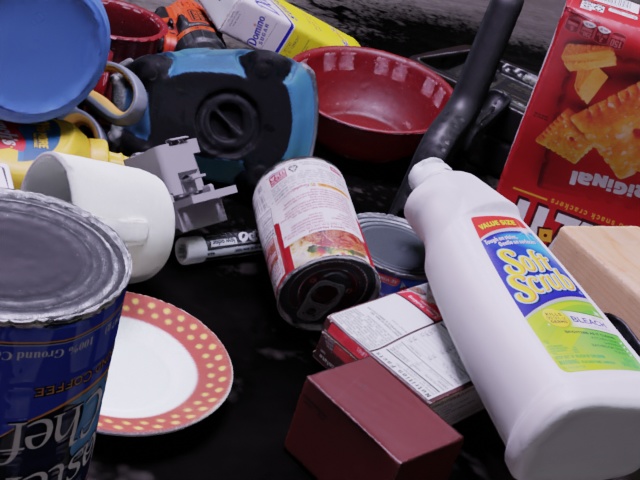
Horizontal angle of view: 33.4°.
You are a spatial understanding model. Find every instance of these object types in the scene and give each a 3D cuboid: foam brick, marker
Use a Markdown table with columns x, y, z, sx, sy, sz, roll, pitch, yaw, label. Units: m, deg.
| x | y | z | sx | sy | sz | roll | pitch | yaw | label |
| --- | --- | --- | --- | --- | --- | --- | --- | --- | --- |
| 0.028 | 0.108 | 0.571 | 0.051 | 0.053 | 0.078 | -11 | 39 | -41 | foam brick |
| -0.047 | 0.002 | 0.758 | 0.120 | 0.020 | 0.020 | -7 | 36 | -37 | marker |

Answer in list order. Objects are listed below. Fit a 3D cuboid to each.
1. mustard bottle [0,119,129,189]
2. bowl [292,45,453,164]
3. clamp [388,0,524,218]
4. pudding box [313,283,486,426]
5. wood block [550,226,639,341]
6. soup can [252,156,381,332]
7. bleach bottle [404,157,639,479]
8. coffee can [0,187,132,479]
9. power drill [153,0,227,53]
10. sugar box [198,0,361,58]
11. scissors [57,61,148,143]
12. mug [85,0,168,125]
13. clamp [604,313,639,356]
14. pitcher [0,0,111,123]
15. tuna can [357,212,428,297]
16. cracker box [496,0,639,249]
| x | y | z | sx | sy | sz | roll | pitch | yaw | label |
| --- | --- | --- | --- | --- | --- | --- | --- | --- | --- |
| -0.222 | -0.056 | 0.725 | 0.191 | 0.058 | 0.096 | 5 | 26 | -22 | mustard bottle |
| 0.042 | -0.116 | 0.968 | 0.162 | 0.055 | 0.162 | 8 | 34 | -6 | bowl |
| 0.112 | -0.093 | 0.862 | 0.036 | 0.164 | 0.209 | 25 | 63 | 17 | clamp |
| 0.066 | 0.073 | 0.670 | 0.113 | 0.039 | 0.090 | -16 | 45 | -42 | pudding box |
| 0.233 | 0.083 | 0.688 | 0.090 | 0.091 | 0.206 | -1 | 32 | -32 | wood block |
| -0.005 | 0.001 | 0.710 | 0.068 | 0.069 | 0.102 | 5 | 42 | -21 | soup can |
| 0.109 | 0.031 | 0.657 | 0.102 | 0.068 | 0.251 | 6 | 36 | -30 | bleach bottle |
| -0.145 | 0.062 | 0.467 | 0.102 | 0.140 | 0.103 | 13 | 28 | -7 | coffee can |
| -0.179 | -0.189 | 0.991 | 0.187 | 0.057 | 0.184 | 9 | 25 | -21 | power drill |
| -0.029 | -0.203 | 1.053 | 0.176 | 0.048 | 0.093 | 24 | 21 | -34 | sugar box |
| -0.206 | -0.111 | 0.826 | 0.202 | 0.096 | 0.016 | 22 | 3 | 39 | scissors |
| -0.178 | -0.142 | 0.878 | 0.093 | 0.082 | 0.117 | 9 | 29 | -14 | mug |
| 0.206 | 0.107 | 0.610 | 0.039 | 0.171 | 0.120 | 2 | -8 | -20 | clamp |
| -0.254 | -0.173 | 0.759 | 0.149 | 0.145 | 0.243 | -38 | 42 | -13 | pitcher |
| 0.052 | 0.016 | 0.769 | 0.086 | 0.034 | 0.086 | 13 | 28 | -7 | tuna can |
| 0.233 | -0.067 | 0.826 | 0.164 | 0.214 | 0.072 | 21 | 30 | 9 | cracker box |
